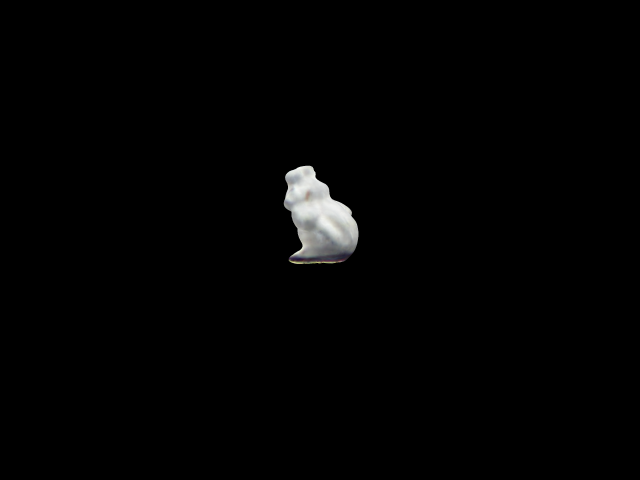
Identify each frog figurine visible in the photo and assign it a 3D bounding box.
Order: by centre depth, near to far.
[{"bbox_3d":[0.003,-0.043,0.850,0.122,0.159,0.138,3,4,40],"label":"frog figurine"}]
